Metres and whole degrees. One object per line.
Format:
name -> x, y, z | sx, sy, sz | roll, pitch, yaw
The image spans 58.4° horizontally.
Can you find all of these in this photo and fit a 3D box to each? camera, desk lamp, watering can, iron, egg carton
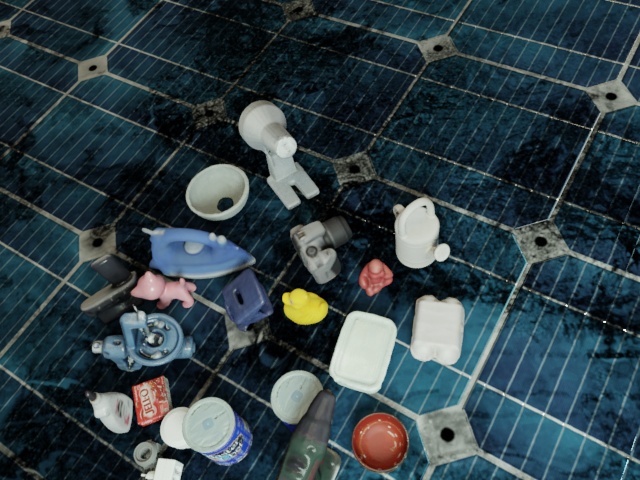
camera -> 0.012, 0.005, 1.353 | 0.137, 0.101, 0.143 | -29, 59, -8
desk lamp -> -0.102, -0.222, 1.443 | 0.118, 0.214, 0.202 | -32, 59, -10
watering can -> 0.223, -0.021, 1.278 | 0.172, 0.194, 0.101 | 28, 68, 24
iron -> -0.294, 0.013, 1.376 | 0.258, 0.142, 0.118 | 1, 59, 10
egg carton -> 0.251, 0.190, 1.219 | 0.107, 0.069, 0.150 | 4, 60, 12

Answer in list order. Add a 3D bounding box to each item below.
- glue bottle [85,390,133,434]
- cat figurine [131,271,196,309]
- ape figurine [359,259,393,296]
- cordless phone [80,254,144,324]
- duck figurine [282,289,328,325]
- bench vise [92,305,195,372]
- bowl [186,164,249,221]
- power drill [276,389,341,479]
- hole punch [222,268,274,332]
glue bottle -> -0.440, 0.343, 1.183 | 0.037, 0.173, 0.078 | -11, 58, 3
cat figurine -> -0.369, 0.111, 1.344 | 0.127, 0.118, 0.067 | -7, 58, 5
ape figurine -> 0.126, 0.075, 1.297 | 0.077, 0.092, 0.076 | 2, 59, 11
cordless phone -> -0.506, 0.103, 1.332 | 0.148, 0.185, 0.094 | -35, 60, -12
duck figurine -> -0.036, 0.142, 1.288 | 0.104, 0.086, 0.077 | 6, 60, 13
bench vise -> -0.394, 0.220, 1.222 | 0.207, 0.220, 0.121 | -23, 58, -4
bowl -> -0.256, -0.111, 1.485 | 0.167, 0.075, 0.167 | -4, 59, 7
power drill -> -0.018, 0.405, 1.052 | 0.075, 0.209, 0.230 | 17, 63, 19
hole punch -> -0.171, 0.137, 1.311 | 0.101, 0.091, 0.108 | -26, 58, -6
